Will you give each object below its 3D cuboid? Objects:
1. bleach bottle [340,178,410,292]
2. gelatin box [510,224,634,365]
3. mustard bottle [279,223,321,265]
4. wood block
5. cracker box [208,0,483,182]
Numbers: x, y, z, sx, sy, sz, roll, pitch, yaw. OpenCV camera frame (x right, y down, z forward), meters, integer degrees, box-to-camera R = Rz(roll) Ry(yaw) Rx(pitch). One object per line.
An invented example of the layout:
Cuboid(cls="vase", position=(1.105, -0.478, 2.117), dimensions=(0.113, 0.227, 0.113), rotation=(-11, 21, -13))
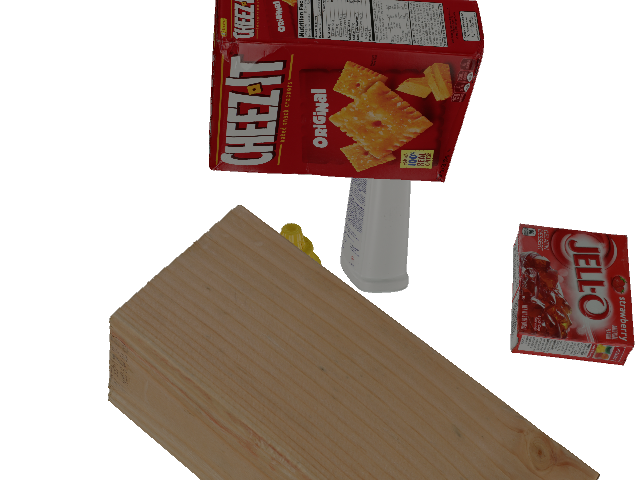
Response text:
Cuboid(cls="bleach bottle", position=(0.071, -0.073, 1.226), dimensions=(0.068, 0.251, 0.103), rotation=(-3, 23, -18))
Cuboid(cls="gelatin box", position=(0.163, 0.034, 0.696), dimensions=(0.073, 0.089, 0.030), rotation=(7, -36, 4))
Cuboid(cls="mustard bottle", position=(-0.029, 0.064, 1.041), dimensions=(0.058, 0.192, 0.096), rotation=(2, 38, 0))
Cuboid(cls="wood block", position=(0.007, 0.091, 0.495), dimensions=(0.206, 0.090, 0.090), rotation=(37, -34, 15))
Cuboid(cls="cracker box", position=(0.015, -0.125, 0.897), dimensions=(0.213, 0.072, 0.164), rotation=(2, -35, -6))
